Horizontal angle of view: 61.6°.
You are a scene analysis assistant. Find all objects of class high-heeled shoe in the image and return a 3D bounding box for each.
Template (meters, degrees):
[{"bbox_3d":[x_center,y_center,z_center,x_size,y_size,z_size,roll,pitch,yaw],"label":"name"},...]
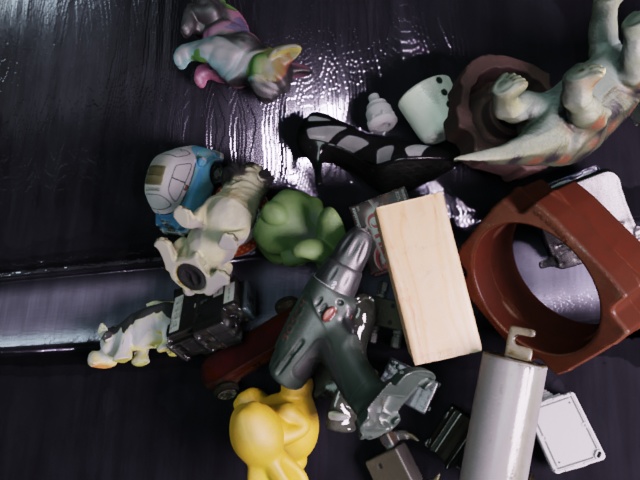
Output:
[{"bbox_3d":[0.085,-0.151,0.834,0.249,0.086,0.145,-5,60,8],"label":"high-heeled shoe"}]

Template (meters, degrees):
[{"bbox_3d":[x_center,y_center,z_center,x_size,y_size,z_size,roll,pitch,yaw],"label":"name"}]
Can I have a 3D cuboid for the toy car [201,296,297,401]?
[{"bbox_3d":[-0.091,0.163,0.815,0.202,0.053,0.089,-32,49,6],"label":"toy car"}]

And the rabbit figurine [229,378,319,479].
[{"bbox_3d":[-0.073,0.264,0.722,0.122,0.173,0.162,-10,70,10],"label":"rabbit figurine"}]

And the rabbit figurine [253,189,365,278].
[{"bbox_3d":[-0.002,-0.002,0.790,0.170,0.159,0.121,34,78,6],"label":"rabbit figurine"}]

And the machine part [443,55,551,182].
[{"bbox_3d":[0.259,-0.171,0.754,0.179,0.056,0.179,3,76,-12],"label":"machine part"}]

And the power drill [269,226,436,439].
[{"bbox_3d":[0.041,0.119,0.664,0.207,0.086,0.232,42,102,35],"label":"power drill"}]

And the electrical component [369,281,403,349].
[{"bbox_3d":[0.100,0.108,0.786,0.063,0.021,0.094,8,79,18],"label":"electrical component"}]

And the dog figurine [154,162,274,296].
[{"bbox_3d":[-0.148,-0.019,0.830,0.121,0.190,0.172,38,124,-4],"label":"dog figurine"}]

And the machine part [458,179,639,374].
[{"bbox_3d":[0.280,0.044,0.652,0.087,0.200,0.201,-23,65,-27],"label":"machine part"}]

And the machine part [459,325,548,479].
[{"bbox_3d":[0.218,0.224,0.646,0.079,0.079,0.243,10,85,19],"label":"machine part"}]

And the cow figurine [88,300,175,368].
[{"bbox_3d":[-0.302,0.153,0.873,0.167,0.068,0.098,-14,67,10],"label":"cow figurine"}]

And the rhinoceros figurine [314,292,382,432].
[{"bbox_3d":[0.037,0.167,0.749,0.112,0.073,0.190,3,76,35],"label":"rhinoceros figurine"}]

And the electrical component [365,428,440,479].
[{"bbox_3d":[0.110,0.308,0.725,0.078,0.045,0.102,-48,63,32],"label":"electrical component"}]

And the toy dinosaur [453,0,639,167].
[{"bbox_3d":[0.334,-0.167,0.676,0.405,0.192,0.131,-36,38,-3],"label":"toy dinosaur"}]

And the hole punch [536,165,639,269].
[{"bbox_3d":[0.345,-0.033,0.721,0.142,0.092,0.115,-22,101,14],"label":"hole punch"}]

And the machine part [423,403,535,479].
[{"bbox_3d":[0.212,0.283,0.701,0.139,0.039,0.084,36,84,23],"label":"machine part"}]

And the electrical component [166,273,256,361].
[{"bbox_3d":[-0.163,0.110,0.822,0.134,0.058,0.115,-21,43,17],"label":"electrical component"}]

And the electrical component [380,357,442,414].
[{"bbox_3d":[0.118,0.191,0.709,0.075,0.119,0.047,24,84,19],"label":"electrical component"}]

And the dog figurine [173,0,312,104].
[{"bbox_3d":[-0.123,-0.327,0.920,0.219,0.108,0.191,5,76,14],"label":"dog figurine"}]

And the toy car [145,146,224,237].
[{"bbox_3d":[-0.236,-0.092,0.882,0.109,0.102,0.161,10,74,37],"label":"toy car"}]
